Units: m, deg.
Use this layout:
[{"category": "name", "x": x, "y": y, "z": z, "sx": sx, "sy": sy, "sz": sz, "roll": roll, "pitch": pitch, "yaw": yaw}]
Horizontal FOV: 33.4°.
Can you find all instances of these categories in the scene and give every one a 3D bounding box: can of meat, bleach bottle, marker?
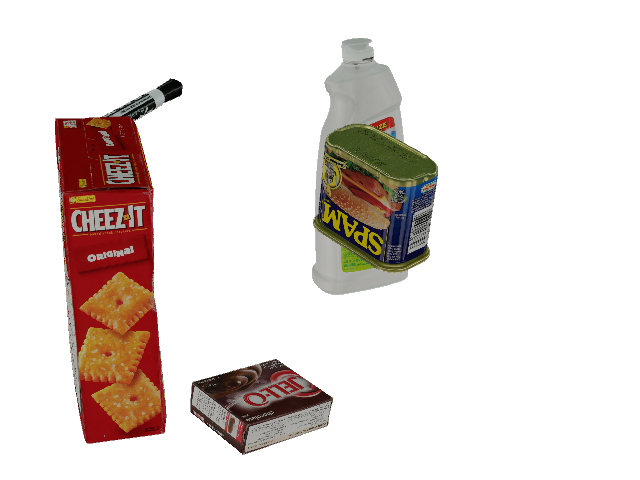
[{"category": "can of meat", "x": 0.045, "y": -0.036, "z": 0.860, "sx": 0.057, "sy": 0.084, "sz": 0.102, "roll": -24, "pitch": 43, "yaw": -37}, {"category": "bleach bottle", "x": 0.035, "y": -0.076, "z": 1.078, "sx": 0.102, "sy": 0.251, "sz": 0.068, "roll": -11, "pitch": 22, "yaw": -17}, {"category": "marker", "x": -0.176, "y": -0.124, "z": 1.014, "sx": 0.020, "sy": 0.020, "sz": 0.120, "roll": 0, "pitch": 29, "yaw": 44}]

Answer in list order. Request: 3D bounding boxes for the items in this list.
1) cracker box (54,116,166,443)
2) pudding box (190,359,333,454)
[{"category": "cracker box", "x": -0.168, "y": 0.026, "z": 0.855, "sx": 0.072, "sy": 0.214, "sz": 0.164, "roll": -5, "pitch": 26, "yaw": -14}, {"category": "pudding box", "x": -0.058, "y": 0.162, "z": 1.052, "sx": 0.113, "sy": 0.039, "sz": 0.090, "roll": -13, "pitch": 29, "yaw": -41}]
